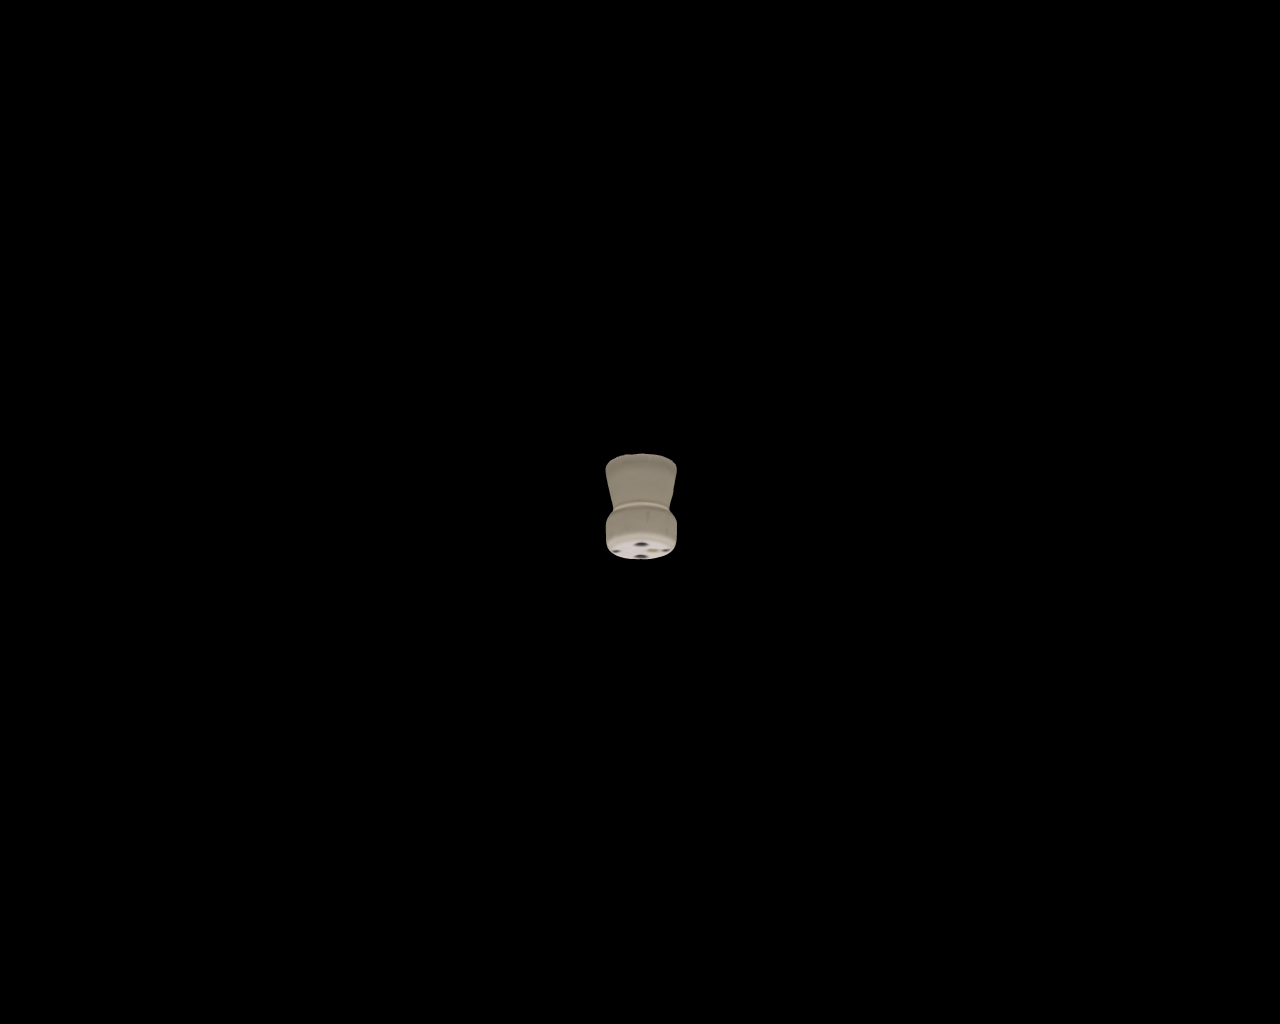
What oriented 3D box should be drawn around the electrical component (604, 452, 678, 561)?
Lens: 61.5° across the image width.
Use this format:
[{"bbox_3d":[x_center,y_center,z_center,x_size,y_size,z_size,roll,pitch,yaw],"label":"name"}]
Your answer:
[{"bbox_3d":[0.001,-0.003,0.650,0.045,0.055,0.044,0,-21,0],"label":"electrical component"}]
